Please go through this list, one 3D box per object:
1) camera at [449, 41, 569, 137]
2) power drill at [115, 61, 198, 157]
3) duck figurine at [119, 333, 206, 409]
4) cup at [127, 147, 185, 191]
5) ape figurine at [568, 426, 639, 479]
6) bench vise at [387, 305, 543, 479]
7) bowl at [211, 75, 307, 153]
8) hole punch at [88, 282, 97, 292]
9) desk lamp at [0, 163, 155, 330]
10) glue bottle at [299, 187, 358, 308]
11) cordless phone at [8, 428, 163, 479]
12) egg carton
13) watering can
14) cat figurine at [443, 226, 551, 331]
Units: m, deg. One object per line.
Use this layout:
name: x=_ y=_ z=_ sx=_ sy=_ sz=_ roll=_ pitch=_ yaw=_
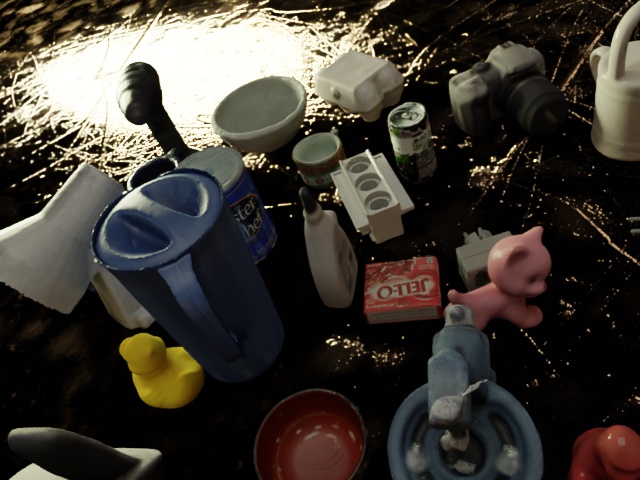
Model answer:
camera: x=0.273 y=-0.208 z=0.812 sx=0.143 sy=0.101 sz=0.136 roll=-24 pitch=45 yaw=-2
power drill: x=-0.251 y=-0.178 z=0.903 sx=0.075 sy=0.209 sz=0.229 roll=-25 pitch=45 yaw=-3
duck figurine: x=-0.189 y=0.145 z=0.667 sx=0.104 sy=0.086 sz=0.078 roll=15 pitch=55 yaw=31
cup: x=-0.227 y=-0.076 z=0.880 sx=0.091 sy=0.095 sz=0.118 roll=3 pitch=50 yaw=23
ape figurine: x=0.241 y=0.183 z=0.467 sx=0.077 sy=0.092 sz=0.076 roll=-10 pitch=46 yaw=12
bench vise: x=0.104 y=0.133 z=0.474 sx=0.121 sy=0.220 sz=0.207 roll=-18 pitch=45 yaw=4
bowl: x=-0.092 y=-0.198 z=0.957 sx=0.167 sy=0.075 sz=0.167 roll=-10 pitch=46 yaw=11
hole punch: x=-0.341 y=0.005 z=0.849 sx=0.100 sy=0.091 sz=0.109 roll=20 pitch=58 yaw=34
desk lamp: x=-0.284 y=0.021 z=0.726 sx=0.117 sy=0.214 sz=0.203 roll=24 pitch=61 yaw=36
glue bottle: x=0.006 y=0.002 z=0.665 sx=0.037 sy=0.173 sz=0.078 roll=-2 pitch=48 yaw=19
cordless phone: x=-0.253 y=0.217 z=0.553 sx=0.147 sy=0.185 sz=0.094 roll=-8 pitch=47 yaw=13
egg carton: x=0.063 y=-0.260 z=0.961 sx=0.107 sy=0.070 sz=0.149 roll=-42 pitch=48 yaw=-19
watering can: x=0.395 y=-0.197 z=0.691 sx=0.101 sy=0.194 sz=0.172 roll=-43 pitch=49 yaw=-20
cat figurine: x=0.188 y=0.044 z=0.598 sx=0.128 sy=0.118 sz=0.067 roll=-26 pitch=45 yaw=-4
